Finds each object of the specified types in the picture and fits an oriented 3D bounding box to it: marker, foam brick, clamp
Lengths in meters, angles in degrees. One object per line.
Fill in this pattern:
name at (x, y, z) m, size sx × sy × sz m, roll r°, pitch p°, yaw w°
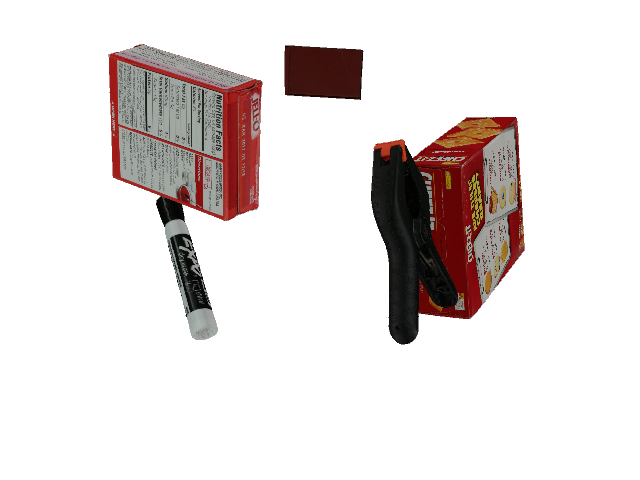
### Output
marker at (-0.097, 0.015, 0.766) m, size 0.020 × 0.121 × 0.020 m, roll -15°, pitch -30°, yaw -9°
foam brick at (0.002, -0.173, 1.101) m, size 0.078 × 0.051 × 0.053 m, roll 2°, pitch 10°, yaw -6°
clamp at (0.073, 0.003, 0.919) m, size 0.039 × 0.171 × 0.120 m, roll -13°, pitch 16°, yaw 24°

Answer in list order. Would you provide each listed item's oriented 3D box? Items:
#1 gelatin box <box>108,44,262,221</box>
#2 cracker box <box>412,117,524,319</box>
gelatin box at (-0.073, -0.059, 0.572) m, size 0.089 × 0.073 × 0.030 m, roll 20°, pitch 32°, yaw 31°
cracker box at (0.159, -0.032, 1.154) m, size 0.072 × 0.164 × 0.213 m, roll 3°, pitch 20°, yaw 26°
